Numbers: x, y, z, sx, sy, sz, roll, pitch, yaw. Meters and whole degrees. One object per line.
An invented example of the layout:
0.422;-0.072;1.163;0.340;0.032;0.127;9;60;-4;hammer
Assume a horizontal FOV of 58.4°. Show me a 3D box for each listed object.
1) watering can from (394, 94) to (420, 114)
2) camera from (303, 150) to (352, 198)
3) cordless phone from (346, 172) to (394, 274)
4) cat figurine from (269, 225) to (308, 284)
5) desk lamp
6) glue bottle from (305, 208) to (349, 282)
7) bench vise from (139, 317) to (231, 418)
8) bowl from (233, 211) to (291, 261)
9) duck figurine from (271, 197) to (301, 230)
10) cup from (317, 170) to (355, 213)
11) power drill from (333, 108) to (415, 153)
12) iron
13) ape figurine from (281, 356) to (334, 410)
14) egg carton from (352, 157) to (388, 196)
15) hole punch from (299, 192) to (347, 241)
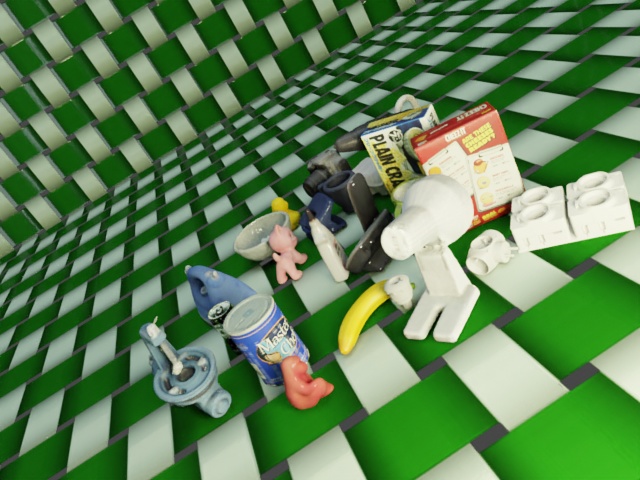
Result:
0.233;-0.271;1.444;0.172;0.194;0.101;-13;31;32;watering can
0.003;-0.190;1.648;0.137;0.101;0.142;-42;28;-21;camera
0.084;-0.034;1.193;0.093;0.185;0.148;-6;35;40;cordless phone
-0.087;0.021;1.351;0.067;0.118;0.128;-20;28;20;cat figurine
0.185;0.024;0.951;0.117;0.214;0.203;-6;36;41;desk lamp
0.011;0.004;1.214;0.037;0.173;0.078;-23;27;15;glue bottle
-0.284;0.236;1.061;0.206;0.220;0.122;-11;32;35;bench vise
-0.138;0.002;1.488;0.167;0.075;0.167;-24;27;13;bowl
-0.102;-0.075;1.572;0.077;0.086;0.104;-28;26;5;duck figurine
0.055;-0.115;1.468;0.117;0.095;0.092;-8;34;38;cup
0.172;-0.203;1.372;0.229;0.209;0.075;-31;26;0;power drill
-0.261;0.111;1.347;0.119;0.142;0.257;-44;29;-25;iron
-0.032;0.230;0.954;0.076;0.092;0.077;-34;26;-6;ape figurine
0.143;-0.167;1.497;0.107;0.069;0.149;-44;29;-26;egg carton
-0.003;-0.055;1.428;0.101;0.091;0.108;-36;27;-11;hole punch
